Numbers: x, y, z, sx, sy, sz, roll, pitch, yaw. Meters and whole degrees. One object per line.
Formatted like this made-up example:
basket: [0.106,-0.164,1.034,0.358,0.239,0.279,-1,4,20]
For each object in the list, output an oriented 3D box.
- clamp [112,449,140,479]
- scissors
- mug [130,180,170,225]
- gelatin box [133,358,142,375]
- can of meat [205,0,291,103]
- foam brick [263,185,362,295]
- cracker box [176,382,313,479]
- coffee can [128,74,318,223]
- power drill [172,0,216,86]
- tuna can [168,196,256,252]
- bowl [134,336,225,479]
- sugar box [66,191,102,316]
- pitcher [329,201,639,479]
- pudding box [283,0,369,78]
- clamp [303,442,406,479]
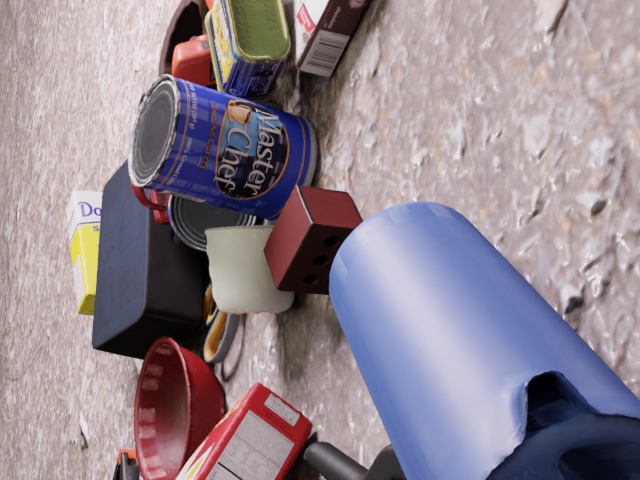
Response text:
clamp: [-0.229,0.336,1.252,0.120,0.039,0.171,2,85,62]
scissors: [-0.082,0.029,1.068,0.202,0.016,0.096,-68,28,19]
mug: [-0.144,-0.061,1.098,0.093,0.117,0.081,-11,88,41]
gelatin box: [-0.196,0.106,1.253,0.073,0.030,0.089,55,131,51]
can of meat: [-0.065,-0.188,0.967,0.084,0.057,0.102,128,133,-68]
foam brick: [-0.006,0.001,0.889,0.078,0.052,0.051,-62,34,35]
cracker box: [-0.103,0.244,0.887,0.164,0.072,0.213,-51,4,45]
coffee can: [-0.088,-0.080,0.960,0.103,0.140,0.103,-32,51,51]
power drill: [-0.132,-0.245,1.063,0.057,0.184,0.188,100,154,-68]
tuna can: [-0.106,-0.030,1.049,0.034,0.086,0.086,174,102,-79]
bowl: [-0.140,0.181,1.098,0.162,0.055,0.162,-19,69,60]
sugar box: [-0.260,0.016,1.328,0.048,0.093,0.176,-56,38,40]
pitcher: [0.091,0.088,0.622,0.149,0.144,0.243,-57,31,19]
pudding box: [0.004,-0.215,0.937,0.114,0.039,0.090,-59,35,36]
clamp: [0.044,0.193,0.766,0.210,0.036,0.164,-54,42,48]
